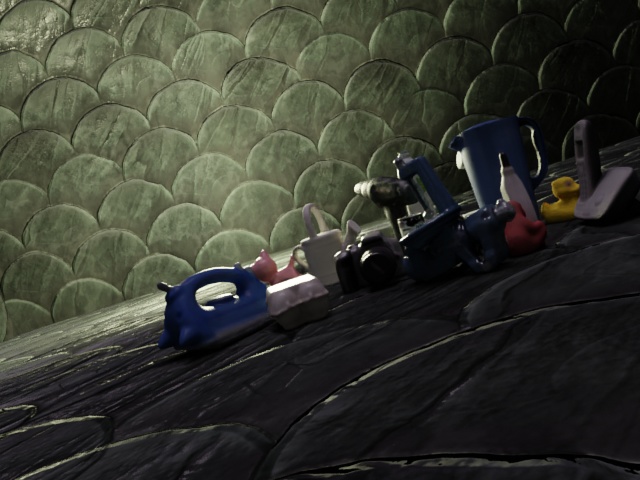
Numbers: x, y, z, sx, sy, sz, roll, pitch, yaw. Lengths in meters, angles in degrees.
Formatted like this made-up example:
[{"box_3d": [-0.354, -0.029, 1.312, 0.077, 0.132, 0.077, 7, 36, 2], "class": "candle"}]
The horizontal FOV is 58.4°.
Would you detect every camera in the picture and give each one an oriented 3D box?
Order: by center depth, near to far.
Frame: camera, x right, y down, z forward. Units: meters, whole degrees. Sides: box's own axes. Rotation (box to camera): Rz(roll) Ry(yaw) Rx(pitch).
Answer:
[{"box_3d": [0.095, 0.041, 1.111, 0.143, 0.101, 0.137, -17, 3, 8], "class": "camera"}]

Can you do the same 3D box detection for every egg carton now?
[{"box_3d": [-0.042, 0.108, 1.008, 0.107, 0.069, 0.150, -18, 3, -9], "class": "egg carton"}]

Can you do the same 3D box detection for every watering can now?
[{"box_3d": [0.013, 0.004, 1.339, 0.173, 0.194, 0.101, -18, 4, 2], "class": "watering can"}]

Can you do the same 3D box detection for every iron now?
[{"box_3d": [-0.178, 0.111, 1.055, 0.118, 0.141, 0.259, -14, 5, 46], "class": "iron"}]

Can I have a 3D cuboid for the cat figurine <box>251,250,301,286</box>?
[{"box_3d": [-0.116, 0.078, 1.464, 0.127, 0.118, 0.067, -18, 4, 3], "class": "cat figurine"}]

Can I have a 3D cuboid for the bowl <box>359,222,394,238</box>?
[{"box_3d": [0.198, -0.011, 1.643, 0.167, 0.075, 0.167, -18, 3, 1], "class": "bowl"}]

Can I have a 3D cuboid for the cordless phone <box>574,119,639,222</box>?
[{"box_3d": [0.495, -0.126, 1.019, 0.094, 0.185, 0.147, -18, 4, 2], "class": "cordless phone"}]

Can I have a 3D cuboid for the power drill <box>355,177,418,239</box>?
[{"box_3d": [0.177, -0.061, 1.419, 0.076, 0.208, 0.229, -20, 4, -29], "class": "power drill"}]

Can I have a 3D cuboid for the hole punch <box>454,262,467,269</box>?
[{"box_3d": [0.273, -0.006, 1.029, 0.101, 0.091, 0.109, -17, 4, 15], "class": "hole punch"}]

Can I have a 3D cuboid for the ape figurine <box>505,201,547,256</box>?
[{"box_3d": [0.336, -0.023, 0.971, 0.076, 0.092, 0.077, -20, 4, -37], "class": "ape figurine"}]

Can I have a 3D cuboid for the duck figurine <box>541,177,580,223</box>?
[{"box_3d": [0.502, -0.086, 1.178, 0.104, 0.086, 0.078, -15, 5, 43], "class": "duck figurine"}]

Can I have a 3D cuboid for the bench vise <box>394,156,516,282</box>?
[{"box_3d": [0.214, -0.050, 0.956, 0.207, 0.220, 0.122, -16, 4, 21], "class": "bench vise"}]

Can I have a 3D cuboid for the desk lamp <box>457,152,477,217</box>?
[{"box_3d": [0.496, -0.181, 1.677, 0.203, 0.213, 0.118, -18, 4, -4], "class": "desk lamp"}]

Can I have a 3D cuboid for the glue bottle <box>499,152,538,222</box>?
[{"box_3d": [0.359, -0.079, 1.057, 0.037, 0.173, 0.078, -18, 4, -2], "class": "glue bottle"}]
